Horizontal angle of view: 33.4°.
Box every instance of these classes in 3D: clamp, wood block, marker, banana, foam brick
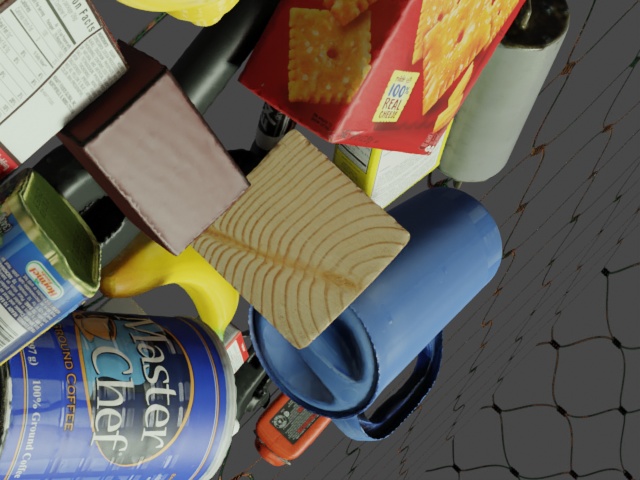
[{"bbox_3d":[-0.078,0.152,1.011,0.120,0.039,0.172,-51,167,-34],"label":"clamp"},{"bbox_3d":[-0.005,0.001,0.683,0.090,0.091,0.206,-46,177,2],"label":"wood block"},{"bbox_3d":[-0.025,-0.082,0.649,0.020,0.020,0.121,-32,158,-36],"label":"marker"},{"bbox_3d":[-0.087,0.025,0.683,0.037,0.069,0.197,-5,162,15],"label":"banana"},{"bbox_3d":[-0.079,-0.041,0.488,0.051,0.053,0.078,-44,132,-11],"label":"foam brick"},{"bbox_3d":[-0.097,-0.031,0.571,0.209,0.036,0.164,-41,159,-19],"label":"clamp"}]

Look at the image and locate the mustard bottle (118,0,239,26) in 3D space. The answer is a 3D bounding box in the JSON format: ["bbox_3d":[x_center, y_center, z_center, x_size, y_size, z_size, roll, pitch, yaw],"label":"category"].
[{"bbox_3d":[-0.055,-0.139,0.391,0.096,0.058,0.191,-44,162,-14],"label":"mustard bottle"}]

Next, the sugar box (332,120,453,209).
[{"bbox_3d":[0.058,-0.094,0.766,0.093,0.048,0.176,-37,157,-25],"label":"sugar box"}]

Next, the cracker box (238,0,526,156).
[{"bbox_3d":[0.066,-0.151,0.567,0.214,0.072,0.164,-58,161,13],"label":"cracker box"}]

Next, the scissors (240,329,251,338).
[{"bbox_3d":[0.017,0.078,0.994,0.201,0.096,0.016,-25,135,-54],"label":"scissors"}]

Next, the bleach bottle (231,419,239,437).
[{"bbox_3d":[-0.180,0.181,0.757,0.251,0.103,0.068,-43,128,-4],"label":"bleach bottle"}]

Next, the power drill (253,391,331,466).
[{"bbox_3d":[-0.003,0.172,1.159,0.184,0.057,0.187,-49,172,-5],"label":"power drill"}]

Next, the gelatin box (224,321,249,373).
[{"bbox_3d":[-0.100,0.110,0.876,0.089,0.030,0.073,-48,164,-15],"label":"gelatin box"}]

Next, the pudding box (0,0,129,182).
[{"bbox_3d":[-0.136,-0.062,0.414,0.113,0.039,0.090,-44,162,-9],"label":"pudding box"}]

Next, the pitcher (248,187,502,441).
[{"bbox_3d":[0.063,0.053,0.945,0.242,0.145,0.149,-33,151,-45],"label":"pitcher"}]

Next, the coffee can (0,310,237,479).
[{"bbox_3d":[-0.131,0.088,0.581,0.140,0.103,0.103,8,127,-42],"label":"coffee can"}]

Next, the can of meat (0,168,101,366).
[{"bbox_3d":[-0.142,0.018,0.456,0.084,0.057,0.102,-37,-162,0],"label":"can of meat"}]
